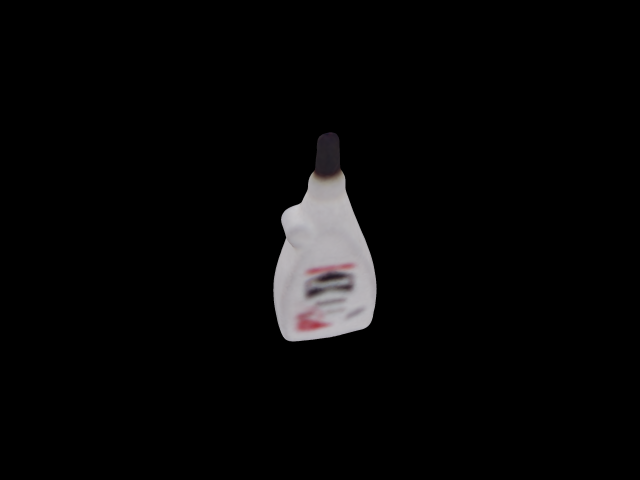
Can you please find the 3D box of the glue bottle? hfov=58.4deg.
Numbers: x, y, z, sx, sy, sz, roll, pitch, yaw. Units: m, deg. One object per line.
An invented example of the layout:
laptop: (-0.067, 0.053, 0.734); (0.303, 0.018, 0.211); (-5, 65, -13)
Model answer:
glue bottle: (0.004, 0.001, 0.400); (0.078, 0.173, 0.037); (-11, 43, -12)
